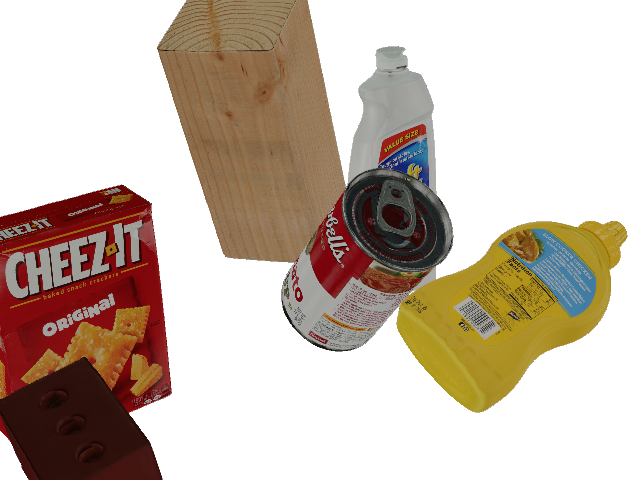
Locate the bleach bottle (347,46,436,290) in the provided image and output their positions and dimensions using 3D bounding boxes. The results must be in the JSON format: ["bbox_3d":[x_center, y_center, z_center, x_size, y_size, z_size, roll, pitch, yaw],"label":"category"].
[{"bbox_3d":[0.068,-0.071,1.095,0.102,0.251,0.068,-10,22,-16],"label":"bleach bottle"}]

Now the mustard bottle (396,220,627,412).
[{"bbox_3d":[0.156,0.039,0.791,0.191,0.096,0.058,-32,-28,-21],"label":"mustard bottle"}]

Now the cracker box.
[{"bbox_3d":[-0.231,0.074,1.005,0.163,0.214,0.072,-19,29,-33],"label":"cracker box"}]

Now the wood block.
[{"bbox_3d":[-0.046,-0.087,0.834,0.090,0.206,0.090,3,45,18],"label":"wood block"}]

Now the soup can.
[{"bbox_3d":[0.025,0.014,0.628,0.068,0.068,0.102,0,-32,-26],"label":"soup can"}]

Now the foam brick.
[{"bbox_3d":[-0.118,0.108,0.531,0.052,0.051,0.078,-27,42,-24],"label":"foam brick"}]
